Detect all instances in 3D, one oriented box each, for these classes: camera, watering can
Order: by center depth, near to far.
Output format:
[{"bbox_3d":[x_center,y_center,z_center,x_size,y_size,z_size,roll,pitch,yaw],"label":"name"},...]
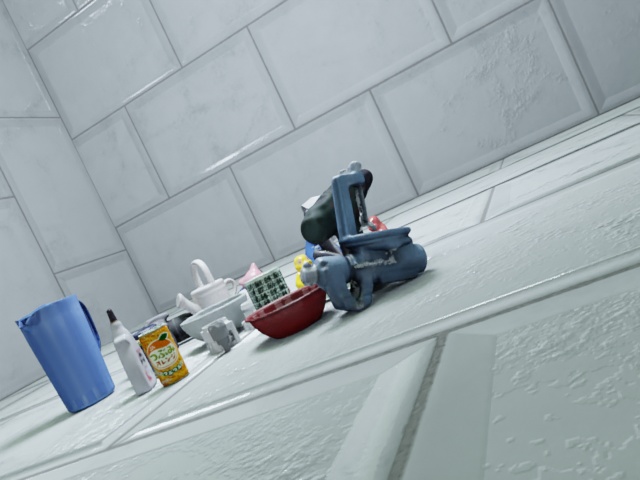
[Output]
[{"bbox_3d":[-0.406,0.245,1.563,0.137,0.101,0.143,-26,3,-9],"label":"camera"},{"bbox_3d":[-0.315,0.148,1.598,0.100,0.194,0.173,-23,4,34],"label":"watering can"}]

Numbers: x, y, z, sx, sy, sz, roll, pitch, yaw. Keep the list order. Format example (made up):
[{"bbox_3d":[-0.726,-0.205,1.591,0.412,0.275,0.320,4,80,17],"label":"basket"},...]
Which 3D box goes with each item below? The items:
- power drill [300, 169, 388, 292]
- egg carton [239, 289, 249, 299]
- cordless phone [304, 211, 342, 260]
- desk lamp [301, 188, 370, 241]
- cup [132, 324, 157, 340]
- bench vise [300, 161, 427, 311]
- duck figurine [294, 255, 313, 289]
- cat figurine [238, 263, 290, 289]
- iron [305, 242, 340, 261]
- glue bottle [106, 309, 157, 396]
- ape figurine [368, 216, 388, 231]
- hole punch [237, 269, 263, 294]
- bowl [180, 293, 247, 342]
[{"bbox_3d":[0.066,-0.012,1.045,0.075,0.208,0.230,-23,4,39],"label":"power drill"},{"bbox_3d":[-0.155,0.148,1.456,0.107,0.069,0.150,-26,3,-8],"label":"egg carton"},{"bbox_3d":[0.013,0.005,1.441,0.094,0.185,0.147,-26,3,-5],"label":"cordless phone"},{"bbox_3d":[0.082,-0.044,1.460,0.203,0.213,0.118,-26,3,-11],"label":"desk lamp"},{"bbox_3d":[-0.424,0.265,1.405,0.092,0.095,0.117,-26,3,-16],"label":"cup"},{"bbox_3d":[0.057,-0.008,0.919,0.208,0.220,0.121,-28,4,-38],"label":"bench vise"},{"bbox_3d":[-0.041,0.081,1.526,0.078,0.086,0.104,-27,3,-26],"label":"duck figurine"},{"bbox_3d":[-0.161,0.117,1.598,0.127,0.118,0.067,-23,4,36],"label":"cat figurine"},{"bbox_3d":[0.010,0.019,1.681,0.119,0.141,0.258,-26,3,-11],"label":"iron"},{"bbox_3d":[-0.369,0.211,1.100,0.037,0.173,0.078,-26,3,-10],"label":"glue bottle"},{"bbox_3d":[0.164,-0.025,1.637,0.076,0.092,0.077,-27,3,-32],"label":"ape figurine"},{"bbox_3d":[-0.207,0.148,1.712,0.101,0.091,0.109,-25,3,8],"label":"hole punch"},{"bbox_3d":[-0.231,0.189,1.320,0.167,0.075,0.167,-25,3,2],"label":"bowl"}]
